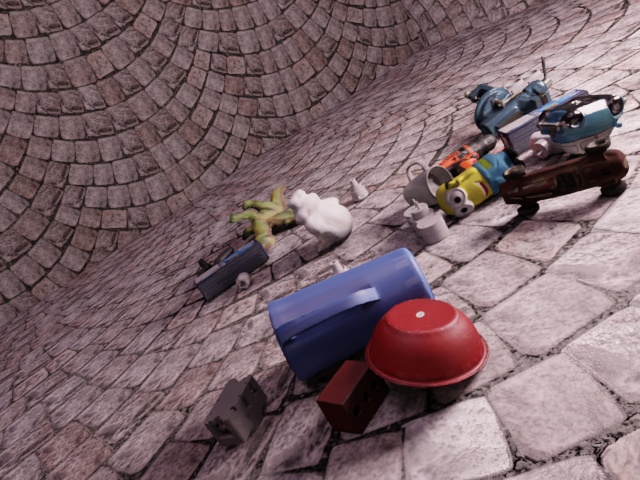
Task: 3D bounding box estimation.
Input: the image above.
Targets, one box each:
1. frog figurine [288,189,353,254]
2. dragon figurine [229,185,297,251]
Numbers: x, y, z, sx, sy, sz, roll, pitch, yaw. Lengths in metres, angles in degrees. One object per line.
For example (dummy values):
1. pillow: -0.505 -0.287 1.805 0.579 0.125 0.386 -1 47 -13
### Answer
1. frog figurine: 0.004 -0.062 1.238 0.122 0.157 0.140 -12 26 40
2. dragon figurine: -0.123 -0.080 1.609 0.243 0.120 0.419 3 36 29
